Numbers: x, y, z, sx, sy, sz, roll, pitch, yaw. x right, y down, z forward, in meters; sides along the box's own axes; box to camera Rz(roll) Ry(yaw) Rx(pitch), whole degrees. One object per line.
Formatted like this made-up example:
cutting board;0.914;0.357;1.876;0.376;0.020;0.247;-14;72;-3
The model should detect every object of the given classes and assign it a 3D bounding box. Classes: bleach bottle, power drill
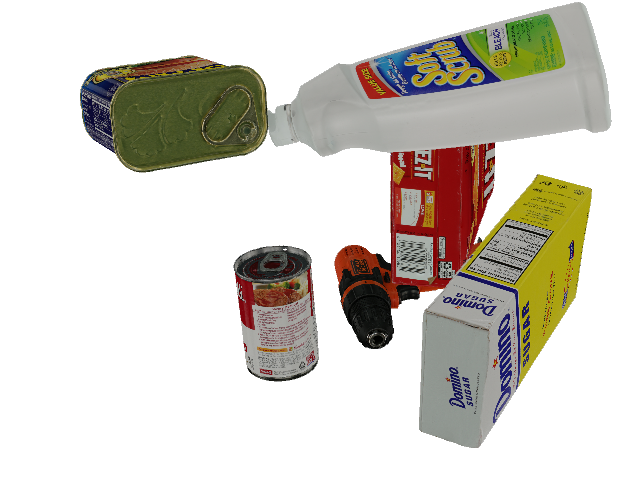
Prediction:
bleach bottle;0.082;-0.106;0.804;0.251;0.102;0.068;-12;-43;12
power drill;0.114;0.055;1.171;0.187;0.057;0.184;-3;29;-6

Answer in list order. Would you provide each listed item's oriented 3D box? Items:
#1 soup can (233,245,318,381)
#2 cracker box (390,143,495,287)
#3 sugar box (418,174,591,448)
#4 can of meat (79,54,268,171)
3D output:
soup can;-0.038;0.064;0.944;0.068;0.102;0.068;-4;25;2
cracker box;0.120;-0.076;1.010;0.072;0.164;0.213;5;27;15
sugar box;0.118;0.040;0.665;0.048;0.093;0.176;15;37;24
can of meat;-0.097;-0.086;0.689;0.102;0.057;0.084;-13;20;-24
